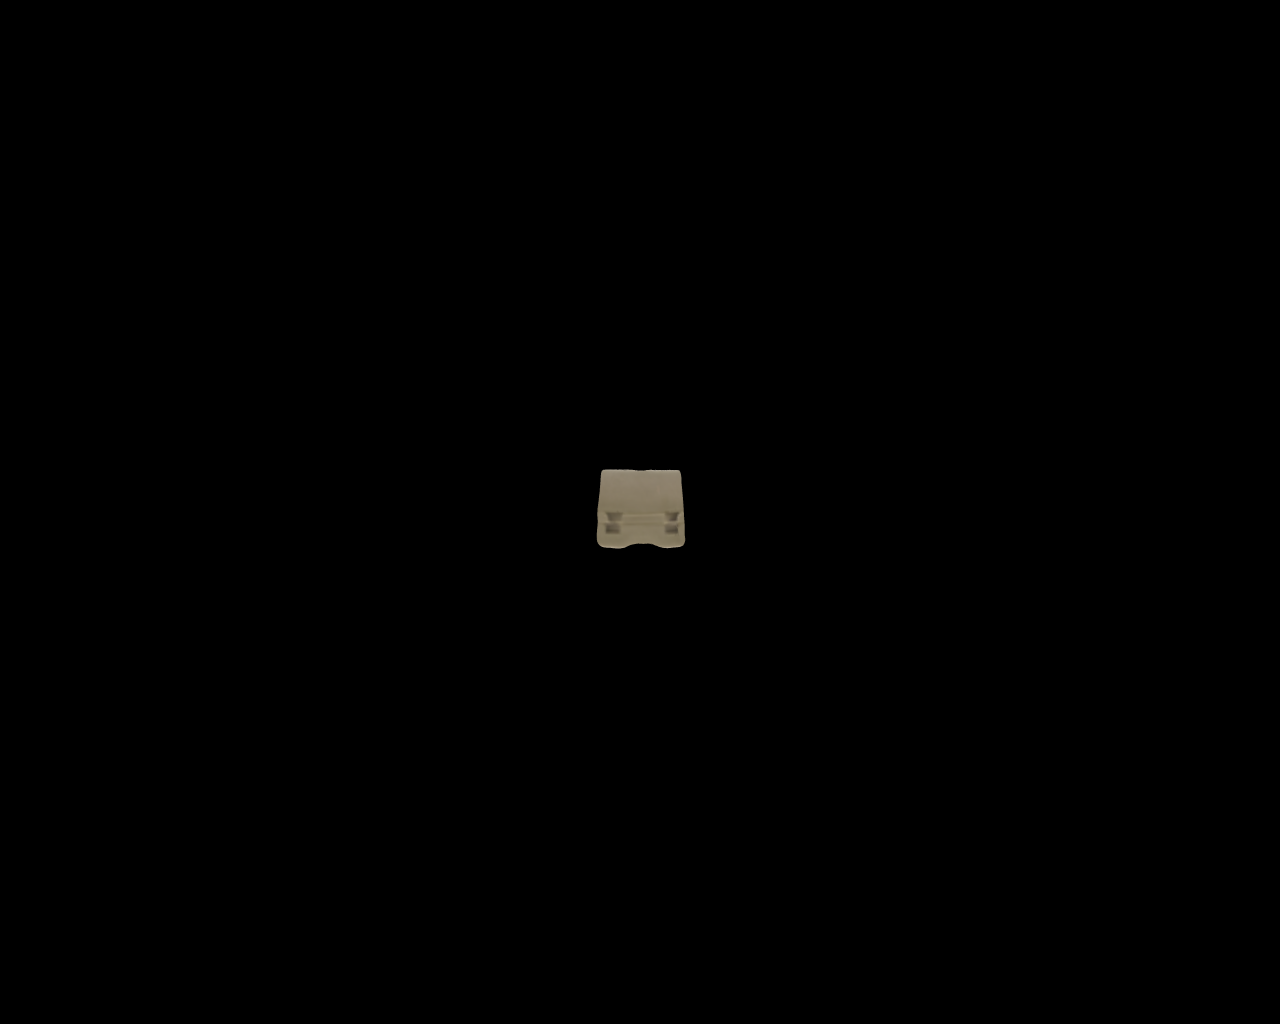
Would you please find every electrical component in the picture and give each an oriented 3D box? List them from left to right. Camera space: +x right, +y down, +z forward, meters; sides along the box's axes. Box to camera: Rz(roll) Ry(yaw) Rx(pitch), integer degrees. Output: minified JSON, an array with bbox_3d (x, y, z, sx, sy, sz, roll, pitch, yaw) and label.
[{"bbox_3d":[0.001,-0.003,0.650,0.055,0.047,0.055,0,2,0],"label":"electrical component"}]
